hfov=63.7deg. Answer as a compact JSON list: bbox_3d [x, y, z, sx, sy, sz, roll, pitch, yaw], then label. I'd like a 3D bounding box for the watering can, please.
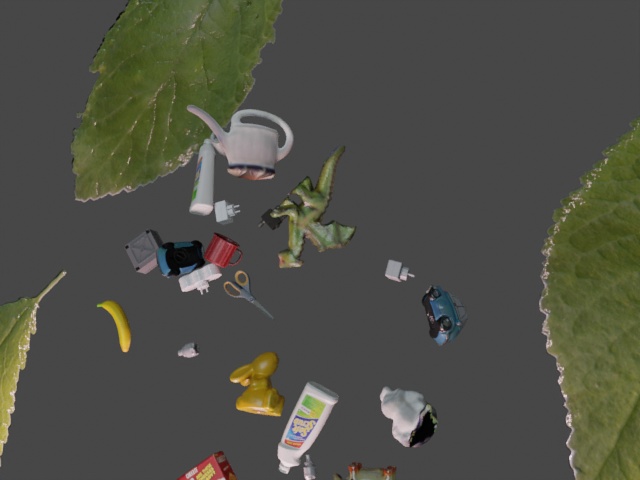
[{"bbox_3d":[-0.252,-0.308,1.632,0.347,0.103,0.225,5,85,-19],"label":"watering can"}]

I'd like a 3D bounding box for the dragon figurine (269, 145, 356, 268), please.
[{"bbox_3d":[0.005,-0.079,1.579,0.412,0.121,0.243,-45,88,-5],"label":"dragon figurine"}]

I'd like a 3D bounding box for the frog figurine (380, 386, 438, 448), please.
[{"bbox_3d":[0.229,0.468,1.382,0.160,0.122,0.137,17,91,54],"label":"frog figurine"}]
